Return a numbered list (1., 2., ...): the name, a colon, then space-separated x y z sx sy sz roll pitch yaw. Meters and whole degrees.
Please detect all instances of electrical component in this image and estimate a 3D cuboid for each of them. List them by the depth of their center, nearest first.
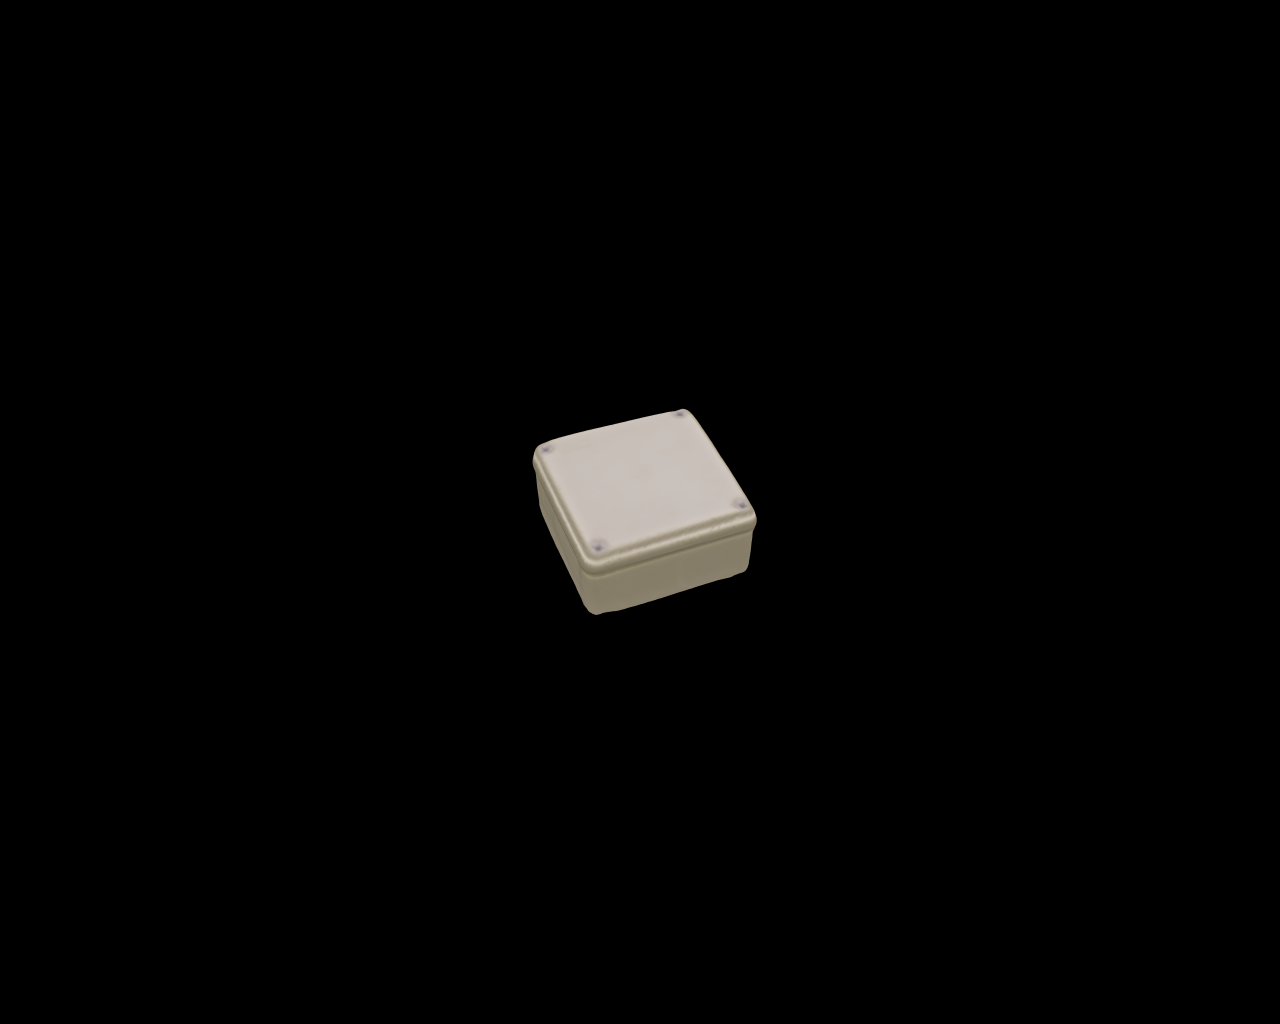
1. electrical component: 0.001 -0.003 0.650 0.109 0.056 0.109 -15 47 -15
